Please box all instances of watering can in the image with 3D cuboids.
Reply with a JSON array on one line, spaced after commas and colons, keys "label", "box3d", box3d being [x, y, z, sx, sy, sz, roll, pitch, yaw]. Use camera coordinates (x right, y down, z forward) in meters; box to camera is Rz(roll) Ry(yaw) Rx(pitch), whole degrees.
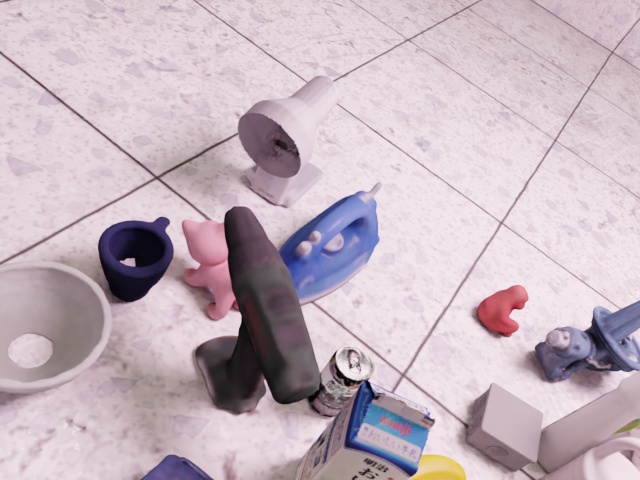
[{"label": "watering can", "box3d": [0.373, 0.316, 0.735, 0.173, 0.194, 0.100, -27, 66, -42]}]

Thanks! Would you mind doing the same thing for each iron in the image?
[{"label": "iron", "box3d": [0.008, 0.003, 0.874, 0.118, 0.141, 0.259, 40, 44, 12]}]

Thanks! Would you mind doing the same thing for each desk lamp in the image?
[{"label": "desk lamp", "box3d": [-0.051, -0.160, 0.943, 0.118, 0.213, 0.204, 35, 43, 6]}]

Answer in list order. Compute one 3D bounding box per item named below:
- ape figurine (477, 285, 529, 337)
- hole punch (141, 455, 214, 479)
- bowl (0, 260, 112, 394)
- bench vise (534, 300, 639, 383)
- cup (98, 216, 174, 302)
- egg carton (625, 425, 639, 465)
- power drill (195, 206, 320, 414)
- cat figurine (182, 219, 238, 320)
[{"label": "ape figurine", "box3d": [0.318, 0.112, 0.971, 0.076, 0.092, 0.078, 29, 43, 0]}, {"label": "hole punch", "box3d": [-0.143, 0.275, 0.578, 0.108, 0.091, 0.101, 37, 44, 8]}, {"label": "bowl", "box3d": [-0.326, 0.108, 0.650, 0.168, 0.074, 0.167, 15, 45, -15]}, {"label": "bench vise", "box3d": [0.472, 0.157, 0.916, 0.208, 0.219, 0.121, -11, 56, -35]}, {"label": "cup", "box3d": [-0.240, 0.027, 0.756, 0.091, 0.095, 0.118, 29, 43, 0]}, {"label": "egg carton", "box3d": [0.536, 0.305, 0.921, 0.107, 0.069, 0.150, 14, 45, -15]}, {"label": "power drill", "box3d": [-0.084, 0.104, 0.683, 0.076, 0.208, 0.229, -10, 55, -34]}, {"label": "cat figurine", "box3d": [-0.140, 0.028, 0.791, 0.067, 0.117, 0.127, -26, 65, -41]}]
